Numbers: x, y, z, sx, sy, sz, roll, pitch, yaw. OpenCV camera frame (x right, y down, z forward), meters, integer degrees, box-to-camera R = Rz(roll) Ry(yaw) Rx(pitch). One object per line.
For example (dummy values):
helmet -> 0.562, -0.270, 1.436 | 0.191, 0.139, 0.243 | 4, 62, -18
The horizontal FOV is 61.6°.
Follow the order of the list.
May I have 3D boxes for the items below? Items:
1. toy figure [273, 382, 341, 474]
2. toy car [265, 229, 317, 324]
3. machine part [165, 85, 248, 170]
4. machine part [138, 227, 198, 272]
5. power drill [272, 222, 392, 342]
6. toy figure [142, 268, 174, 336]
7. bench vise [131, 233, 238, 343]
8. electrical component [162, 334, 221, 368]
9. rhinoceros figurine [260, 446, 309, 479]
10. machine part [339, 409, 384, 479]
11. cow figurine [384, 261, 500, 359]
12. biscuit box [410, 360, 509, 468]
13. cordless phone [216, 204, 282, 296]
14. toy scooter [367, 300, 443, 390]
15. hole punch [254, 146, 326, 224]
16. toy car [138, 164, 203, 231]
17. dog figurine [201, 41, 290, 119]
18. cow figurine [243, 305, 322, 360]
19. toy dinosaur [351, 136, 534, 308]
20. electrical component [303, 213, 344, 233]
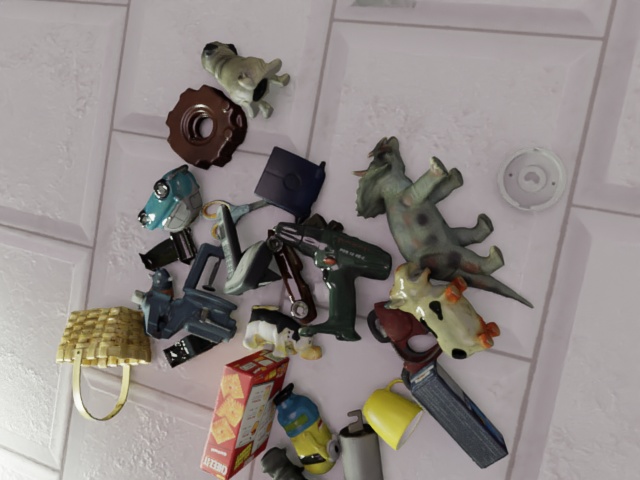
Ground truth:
toy figure -> -0.029, 0.379, 1.075 | 0.089, 0.082, 0.180 | -41, 85, 35
toy car -> -0.055, 0.069, 1.070 | 0.053, 0.089, 0.202 | -22, 82, 8
machine part -> -0.246, -0.240, 1.147 | 0.180, 0.056, 0.179 | 1, 92, 21
machine part -> -0.336, 0.029, 1.196 | 0.139, 0.039, 0.084 | -22, 89, 17
power drill -> 0.012, 0.080, 0.995 | 0.232, 0.086, 0.207 | 10, 69, -5
toy figure -> -0.359, 0.137, 1.196 | 0.064, 0.058, 0.154 | 9, 91, -21
bench vise -> -0.261, 0.102, 1.119 | 0.224, 0.129, 0.240 | 19, 74, 1
electrical component -> -0.270, 0.226, 1.158 | 0.119, 0.075, 0.048 | -33, 82, 22
rhinoceros figurine -> -0.040, 0.494, 1.072 | 0.073, 0.112, 0.190 | -44, 89, -1
machine part -> 0.084, 0.449, 1.038 | 0.079, 0.079, 0.243 | -8, 88, 20
cow figurine -> 0.200, 0.120, 0.927 | 0.127, 0.085, 0.195 | -40, 87, 30
biscuit box -> 0.246, 0.311, 0.954 | 0.063, 0.059, 0.202 | -40, 98, 16
cordless phone -> -0.152, 0.009, 1.036 | 0.146, 0.089, 0.184 | -27, 78, 63
toy scooter -> 0.181, 0.178, 0.998 | 0.135, 0.075, 0.184 | -34, 83, 17
hole punch -> -0.059, -0.113, 1.062 | 0.116, 0.092, 0.142 | 22, 86, 14
toy car -> -0.310, -0.075, 1.152 | 0.103, 0.109, 0.161 | 36, 112, -2
dog figurine -> -0.177, -0.336, 1.064 | 0.191, 0.172, 0.121 | 32, 91, 9
cow figurine -> -0.070, 0.188, 1.093 | 0.168, 0.068, 0.098 | 9, 89, 18
toy dinosaur -> 0.199, -0.013, 0.970 | 0.192, 0.131, 0.404 | -31, 86, 31
electrical component -> -0.002, -0.005, 1.075 | 0.102, 0.045, 0.078 | -47, 48, 12
